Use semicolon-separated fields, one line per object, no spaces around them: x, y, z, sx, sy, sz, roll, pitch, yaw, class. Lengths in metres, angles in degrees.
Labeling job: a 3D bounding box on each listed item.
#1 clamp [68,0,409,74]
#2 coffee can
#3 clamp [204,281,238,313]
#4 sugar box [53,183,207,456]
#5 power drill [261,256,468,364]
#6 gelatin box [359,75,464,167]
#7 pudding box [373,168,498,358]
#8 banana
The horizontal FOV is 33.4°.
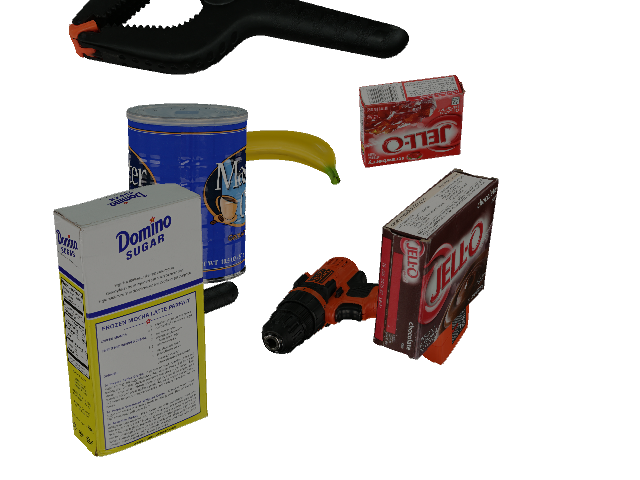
-0.056;-0.155;0.692;0.210;0.164;0.036;-27;-17;-9;clamp
-0.115;-0.043;0.921;0.103;0.140;0.103;1;14;-1;coffee can
-0.171;0.083;1.166;0.120;0.039;0.171;-6;25;31;clamp
-0.128;0.054;0.735;0.093;0.176;0.048;-17;28;-36;sugar box
0.051;0.078;1.122;0.188;0.057;0.184;10;28;23;power drill
0.080;-0.103;0.935;0.089;0.030;0.073;-7;-42;-3;gelatin box
0.078;0.013;0.718;0.039;0.090;0.113;18;33;24;pudding box
-0.063;-0.110;1.320;0.198;0.037;0.069;6;38;17;banana
